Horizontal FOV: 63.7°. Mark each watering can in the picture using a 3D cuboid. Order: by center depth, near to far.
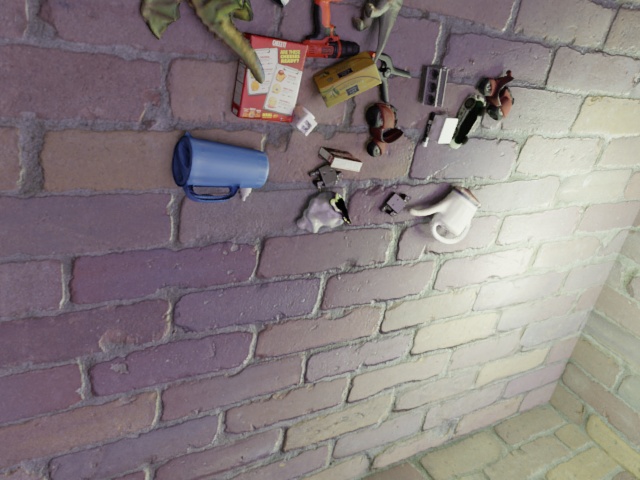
[{"bbox_3d":[0.483,-0.109,1.948,0.344,0.105,0.223,30,98,-41],"label":"watering can"}]

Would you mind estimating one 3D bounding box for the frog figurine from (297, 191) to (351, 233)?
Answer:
[{"bbox_3d":[0.005,-0.084,1.672,0.158,0.125,0.136,-21,148,27],"label":"frog figurine"}]

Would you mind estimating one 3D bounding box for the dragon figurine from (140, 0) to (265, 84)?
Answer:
[{"bbox_3d":[-0.288,-0.535,1.190,0.242,0.125,0.402,-11,120,5],"label":"dragon figurine"}]
